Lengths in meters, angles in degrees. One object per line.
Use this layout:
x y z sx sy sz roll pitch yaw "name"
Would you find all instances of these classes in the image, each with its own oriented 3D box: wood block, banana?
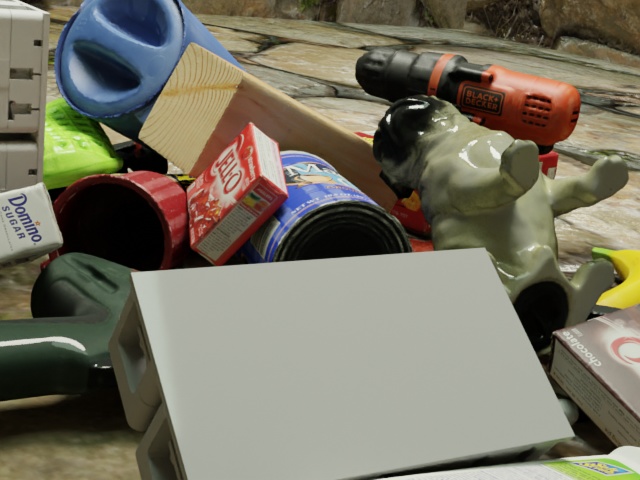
-0.032 -0.072 0.889 0.205 0.090 0.091 25 8 -42 "wood block"
0.252 0.042 0.868 0.070 0.037 0.197 -6 11 19 "banana"

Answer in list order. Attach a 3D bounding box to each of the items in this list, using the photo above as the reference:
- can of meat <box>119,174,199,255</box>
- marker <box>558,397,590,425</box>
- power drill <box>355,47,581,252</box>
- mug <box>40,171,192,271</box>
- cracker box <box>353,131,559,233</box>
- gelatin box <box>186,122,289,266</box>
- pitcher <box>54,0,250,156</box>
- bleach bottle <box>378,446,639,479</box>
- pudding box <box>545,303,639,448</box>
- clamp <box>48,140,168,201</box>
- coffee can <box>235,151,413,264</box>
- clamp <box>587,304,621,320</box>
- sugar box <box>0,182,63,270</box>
-0.127 -0.022 0.884 0.083 0.057 0.102 -2 19 -21 "can of meat"
0.125 0.106 0.619 0.120 0.020 0.020 -7 21 -39 "marker"
0.100 -0.052 0.846 0.185 0.188 0.057 18 20 27 "power drill"
-0.148 -0.001 0.773 0.117 0.093 0.081 -27 4 15 "mug"
0.119 -0.068 1.116 0.213 0.072 0.164 -11 22 -44 "cracker box"
-0.060 -0.034 0.751 0.030 0.073 0.089 37 20 -26 "gelatin box"
-0.124 -0.127 1.009 0.145 0.149 0.242 9 -12 27 "pitcher"
0.110 0.132 0.452 0.250 0.068 0.103 -1 18 -32 "bleach bottle"
0.200 0.086 0.615 0.089 0.039 0.114 -14 37 -23 "pudding box"
-0.203 -0.065 1.034 0.120 0.039 0.171 9 17 -7 "clamp"
-0.005 0.001 0.773 0.102 0.103 0.140 1 17 -19 "coffee can"
0.231 0.083 0.708 0.210 0.036 0.164 17 18 21 "clamp"
-0.247 0.013 0.617 0.176 0.048 0.093 -20 2 -28 "sugar box"
